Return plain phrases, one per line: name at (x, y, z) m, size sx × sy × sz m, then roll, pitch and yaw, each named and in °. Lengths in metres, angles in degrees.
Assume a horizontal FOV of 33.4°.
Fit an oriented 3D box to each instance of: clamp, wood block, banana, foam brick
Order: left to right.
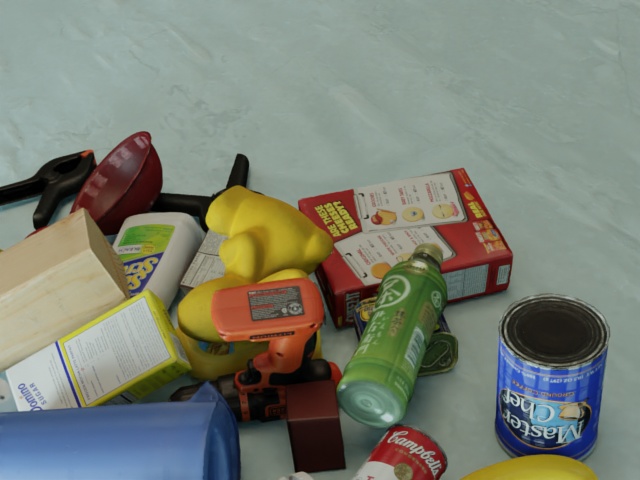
wood block at (-0.325, 0.065, 1.181) m, size 0.206 × 0.090 × 0.091 m, roll -28°, pitch 35°, yaw 2°
clamp at (-0.378, -0.075, 1.460) m, size 0.120 × 0.039 × 0.171 m, roll 18°, pitch 39°, yaw 19°
clamp at (-0.118, -0.051, 1.390) m, size 0.164 × 0.036 × 0.210 m, roll -30°, pitch 38°, yaw -28°
foam brick at (-0.005, 0.184, 1.053) m, size 0.051 × 0.078 × 0.053 m, roll -7°, pitch 38°, yaw 1°
banana at (0.176, 0.237, 0.994) m, size 0.197 × 0.037 × 0.069 m, roll -10°, pitch 37°, yaw -5°

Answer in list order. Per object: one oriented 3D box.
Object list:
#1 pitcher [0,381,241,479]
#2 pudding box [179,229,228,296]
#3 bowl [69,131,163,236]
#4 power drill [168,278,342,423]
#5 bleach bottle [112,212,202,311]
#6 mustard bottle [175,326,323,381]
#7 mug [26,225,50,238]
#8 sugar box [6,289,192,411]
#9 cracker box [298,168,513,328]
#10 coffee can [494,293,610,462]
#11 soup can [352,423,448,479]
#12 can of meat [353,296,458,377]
pitcher at (-0.201, 0.226, 0.998) m, size 0.243 × 0.145 × 0.149 m, roll -2°, pitch 26°, yaw 10°
pudding box at (-0.098, 0.038, 1.262) m, size 0.114 × 0.039 × 0.090 m, roll 11°, pitch 60°, yaw 25°
bowl at (-0.253, -0.061, 1.377) m, size 0.162 × 0.055 × 0.162 m, roll -37°, pitch 30°, yaw 25°
power drill at (-0.066, 0.118, 1.058) m, size 0.184 × 0.188 × 0.057 m, roll -9°, pitch 54°, yaw -8°
bleach bottle at (-0.215, 0.071, 1.235) m, size 0.103 × 0.068 × 0.250 m, roll -2°, pitch 40°, yaw 13°
mustard bottle at (-0.095, 0.112, 1.171) m, size 0.191 × 0.058 × 0.096 m, roll -6°, pitch 37°, yaw -1°
mug at (-0.324, 0.037, 1.275) m, size 0.117 × 0.081 × 0.093 m, roll -9°, pitch 38°, yaw -5°
sugar box at (-0.230, 0.135, 1.108) m, size 0.176 × 0.048 × 0.093 m, roll -30°, pitch 61°, yaw 4°
cracker box at (0.097, 0.007, 1.259) m, size 0.213 × 0.072 × 0.164 m, roll -12°, pitch 45°, yaw -9°
coffee can at (0.222, 0.137, 1.032) m, size 0.103 × 0.140 × 0.103 m, roll -4°, pitch 38°, yaw 3°
soup can at (0.066, 0.230, 0.993) m, size 0.069 × 0.068 × 0.102 m, roll 18°, pitch 45°, yaw 27°
can of meat at (0.090, 0.102, 1.162) m, size 0.102 × 0.057 × 0.084 m, roll -10°, pitch 36°, yaw -5°
